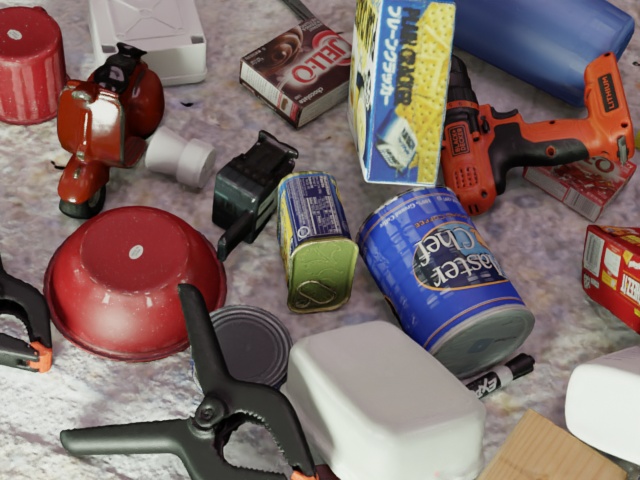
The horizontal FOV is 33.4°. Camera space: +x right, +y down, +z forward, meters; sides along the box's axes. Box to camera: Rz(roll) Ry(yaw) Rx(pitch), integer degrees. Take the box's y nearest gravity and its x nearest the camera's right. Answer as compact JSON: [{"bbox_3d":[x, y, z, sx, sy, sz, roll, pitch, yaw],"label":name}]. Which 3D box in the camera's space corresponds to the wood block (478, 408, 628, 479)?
[{"bbox_3d":[0.130,0.238,0.781,0.091,0.090,0.205,33,56,18],"label":"wood block"}]

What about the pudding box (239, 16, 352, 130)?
[{"bbox_3d":[-0.014,-0.174,1.102,0.090,0.039,0.113,40,58,21],"label":"pudding box"}]

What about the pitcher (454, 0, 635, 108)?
[{"bbox_3d":[0.209,-0.253,1.132,0.243,0.149,0.144,33,42,12],"label":"pitcher"}]

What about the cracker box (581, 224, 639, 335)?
[{"bbox_3d":[0.355,0.039,0.923,0.213,0.072,0.164,3,11,-5],"label":"cracker box"}]

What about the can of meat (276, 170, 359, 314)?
[{"bbox_3d":[-0.006,0.001,0.934,0.057,0.102,0.084,-6,52,-10],"label":"can of meat"}]

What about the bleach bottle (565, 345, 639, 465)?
[{"bbox_3d":[0.301,0.114,0.861,0.103,0.068,0.250,16,16,40],"label":"bleach bottle"}]

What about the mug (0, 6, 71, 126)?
[{"bbox_3d":[-0.287,-0.181,1.045,0.093,0.081,0.117,12,53,2],"label":"mug"}]

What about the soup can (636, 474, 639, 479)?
[{"bbox_3d":[0.253,0.219,0.803,0.068,0.102,0.068,4,53,-5],"label":"soup can"}]

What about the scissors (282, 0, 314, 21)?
[{"bbox_3d":[-0.073,-0.289,1.196,0.096,0.016,0.202,-15,56,-16],"label":"scissors"}]

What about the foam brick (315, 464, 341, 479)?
[{"bbox_3d":[0.021,0.204,0.816,0.078,0.051,0.053,-2,53,-9],"label":"foam brick"}]

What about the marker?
[{"bbox_3d":[0.135,0.127,0.909,0.121,0.020,0.020,-24,60,-23],"label":"marker"}]

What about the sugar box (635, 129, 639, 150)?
[{"bbox_3d":[0.401,-0.078,1.052,0.048,0.093,0.176,-30,62,-26],"label":"sugar box"}]

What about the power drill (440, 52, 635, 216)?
[{"bbox_3d":[0.201,-0.122,1.042,0.188,0.057,0.184,-14,62,14],"label":"power drill"}]

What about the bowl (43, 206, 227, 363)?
[{"bbox_3d":[-0.160,0.024,0.925,0.162,0.055,0.162,4,54,-5],"label":"bowl"}]

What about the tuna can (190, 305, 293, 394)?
[{"bbox_3d":[-0.066,0.098,0.894,0.086,0.034,0.086,4,53,-5],"label":"tuna can"}]

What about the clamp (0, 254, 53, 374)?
[{"bbox_3d":[-0.294,0.053,0.895,0.120,0.039,0.172,-32,63,-26],"label":"clamp"}]

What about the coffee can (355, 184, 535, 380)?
[{"bbox_3d":[0.105,0.037,0.920,0.102,0.103,0.140,-16,57,-19],"label":"coffee can"}]

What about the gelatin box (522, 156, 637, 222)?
[{"bbox_3d":[0.258,-0.069,1.066,0.089,0.030,0.073,35,57,18],"label":"gelatin box"}]

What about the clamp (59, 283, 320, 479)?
[{"bbox_3d":[-0.080,0.130,0.824,0.210,0.036,0.164,21,69,25],"label":"clamp"}]
